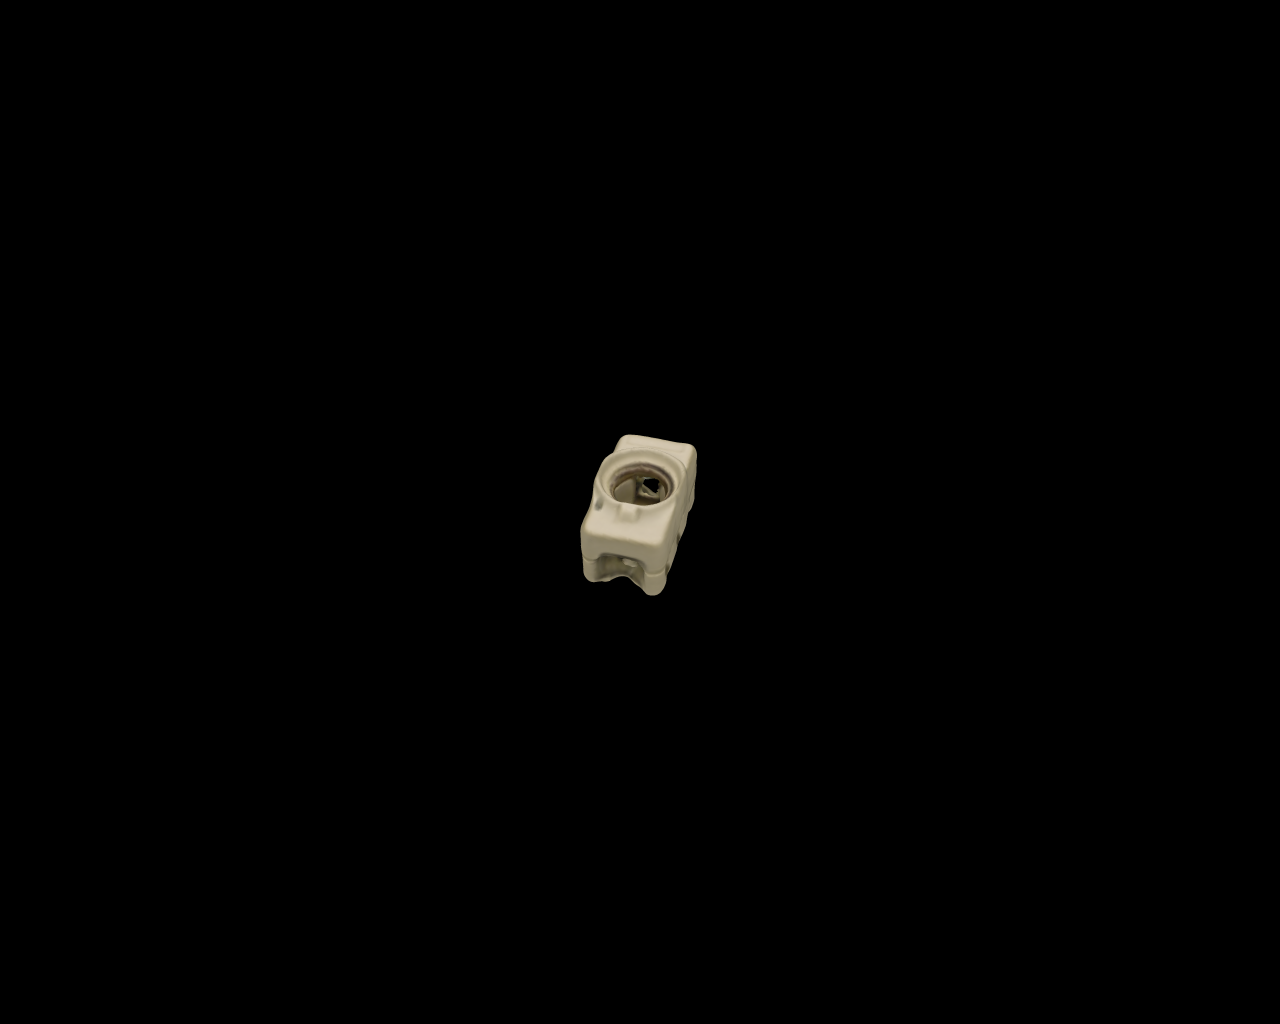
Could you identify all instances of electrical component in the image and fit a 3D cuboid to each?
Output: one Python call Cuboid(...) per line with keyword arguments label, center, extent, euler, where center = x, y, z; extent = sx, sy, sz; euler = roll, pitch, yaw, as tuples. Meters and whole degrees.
Cuboid(label="electrical component", center=(0.001, -0.003, 0.650), extent=(0.050, 0.055, 0.090), euler=(11, 47, 11))
